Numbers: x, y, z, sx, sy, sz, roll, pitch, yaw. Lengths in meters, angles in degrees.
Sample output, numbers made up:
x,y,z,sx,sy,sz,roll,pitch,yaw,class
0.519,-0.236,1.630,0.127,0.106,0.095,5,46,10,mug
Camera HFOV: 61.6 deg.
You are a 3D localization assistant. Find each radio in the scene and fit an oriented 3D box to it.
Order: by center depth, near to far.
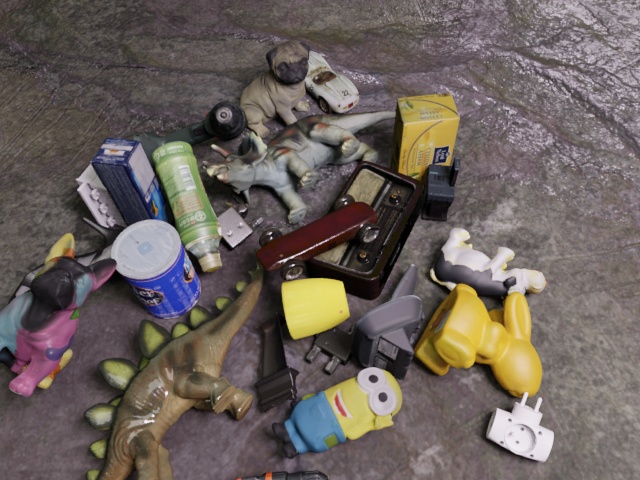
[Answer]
x,y,z,sx,sy,sz,roll,pitch,yaw,class
0.081,-0.018,0.915,0.131,0.073,0.229,21,62,18,radio

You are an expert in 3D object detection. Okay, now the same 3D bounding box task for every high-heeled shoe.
x,y,z,sx,sy,sz,roll,pitch,yaw,class
-0.399,0.075,0.903,0.145,0.086,0.248,39,82,-9,high-heeled shoe

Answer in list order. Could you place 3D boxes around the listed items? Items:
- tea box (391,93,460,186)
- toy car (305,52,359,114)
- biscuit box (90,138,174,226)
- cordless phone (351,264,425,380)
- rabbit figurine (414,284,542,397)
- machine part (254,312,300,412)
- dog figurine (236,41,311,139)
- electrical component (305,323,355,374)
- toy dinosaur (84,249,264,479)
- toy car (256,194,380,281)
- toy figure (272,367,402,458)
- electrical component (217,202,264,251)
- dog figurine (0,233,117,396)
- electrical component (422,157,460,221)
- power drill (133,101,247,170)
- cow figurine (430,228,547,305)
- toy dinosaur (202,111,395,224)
x,y,z,sx,sy,sz,roll,pitch,yaw,class
0.182,-0.171,0.954,0.098,0.169,0.068,-7,55,0,tea box
0.003,-0.338,1.142,0.073,0.056,0.202,-32,61,-17,toy car
-0.306,-0.077,0.899,0.063,0.202,0.059,7,54,9,biscuit box
0.119,0.097,0.795,0.089,0.146,0.184,21,58,14,cordless phone
0.247,0.154,0.788,0.173,0.121,0.162,35,55,8,rabbit figurine
-0.065,0.177,0.795,0.039,0.084,0.139,23,46,-34,machine part
-0.100,-0.307,1.048,0.172,0.190,0.121,-3,56,3,dog figurine
0.023,0.159,0.832,0.063,0.021,0.094,28,63,21,electrical component
-0.200,0.195,0.776,0.199,0.105,0.471,30,57,25,toy dinosaur
-0.002,-0.003,0.837,0.202,0.053,0.089,-27,56,-17,toy car
0.027,0.237,0.747,0.180,0.089,0.082,-27,87,-3,toy figure
-0.160,-0.025,0.955,0.078,0.045,0.102,44,69,-4,electrical component
-0.384,0.102,0.771,0.108,0.191,0.219,34,82,-5,dog figurine
0.209,-0.094,0.932,0.048,0.119,0.075,5,60,6,electrical component
-0.234,-0.200,0.993,0.207,0.232,0.086,-25,100,7,power drill
0.267,0.058,0.858,0.168,0.068,0.098,27,68,23,cow figurine
-0.029,-0.170,1.004,0.405,0.131,0.192,-35,62,-25,toy dinosaur
